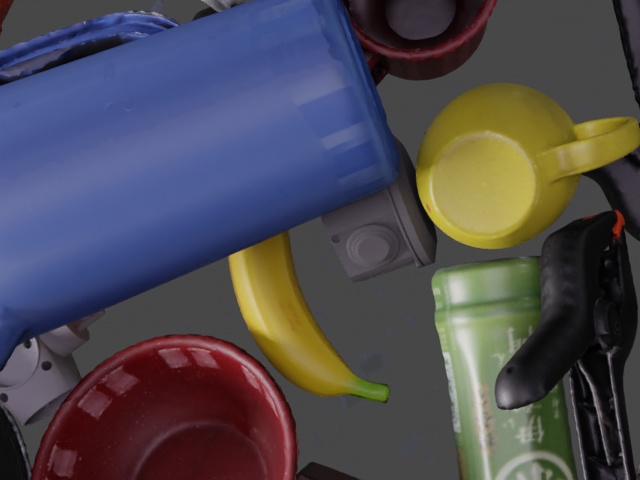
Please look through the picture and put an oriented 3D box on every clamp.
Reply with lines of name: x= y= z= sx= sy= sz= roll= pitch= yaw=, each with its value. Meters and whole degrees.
clamp: x=0.129 y=0.046 z=0.537 sx=0.039 sy=0.120 sz=0.171 roll=-13 pitch=49 yaw=29
clamp: x=0.175 y=-0.053 z=0.605 sx=0.165 sy=0.036 sz=0.210 roll=-44 pitch=85 yaw=13

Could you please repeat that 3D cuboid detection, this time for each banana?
banana: x=-0.020 y=0.010 z=0.630 sx=0.069 sy=0.037 sz=0.198 roll=-19 pitch=83 yaw=1

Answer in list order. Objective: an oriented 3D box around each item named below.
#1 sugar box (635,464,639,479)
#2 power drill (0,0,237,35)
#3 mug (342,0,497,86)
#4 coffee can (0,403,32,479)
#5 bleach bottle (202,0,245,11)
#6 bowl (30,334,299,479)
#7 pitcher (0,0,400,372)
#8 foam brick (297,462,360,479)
sugar box: x=0.181 y=0.179 z=0.533 sx=0.093 sy=0.048 sz=0.176 roll=36 pitch=53 yaw=9
power drill: x=-0.153 y=-0.096 z=0.646 sx=0.188 sy=0.057 sz=0.184 roll=32 pitch=91 yaw=9
mug: x=0.049 y=-0.128 z=0.606 sx=0.093 sy=0.081 sz=0.117 roll=32 pitch=90 yaw=9
coffee can: x=-0.253 y=0.149 z=0.619 sx=0.140 sy=0.102 sz=0.103 roll=-22 pitch=83 yaw=6
bleach bottle: x=-0.001 y=-0.244 z=0.617 sx=0.102 sy=0.068 sz=0.251 roll=33 pitch=84 yaw=8
bowl: x=-0.080 y=0.137 z=0.602 sx=0.162 sy=0.055 sz=0.162 roll=-9 pitch=60 yaw=16
pitcher: x=-0.091 y=-0.048 z=0.547 sx=0.243 sy=0.145 sz=0.149 roll=-20 pitch=102 yaw=8
foam brick: x=0.002 y=0.173 z=0.605 sx=0.051 sy=0.053 sz=0.078 roll=20 pitch=89 yaw=9
